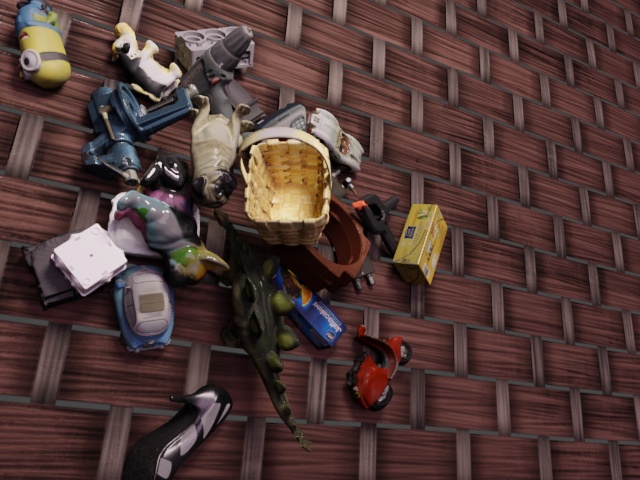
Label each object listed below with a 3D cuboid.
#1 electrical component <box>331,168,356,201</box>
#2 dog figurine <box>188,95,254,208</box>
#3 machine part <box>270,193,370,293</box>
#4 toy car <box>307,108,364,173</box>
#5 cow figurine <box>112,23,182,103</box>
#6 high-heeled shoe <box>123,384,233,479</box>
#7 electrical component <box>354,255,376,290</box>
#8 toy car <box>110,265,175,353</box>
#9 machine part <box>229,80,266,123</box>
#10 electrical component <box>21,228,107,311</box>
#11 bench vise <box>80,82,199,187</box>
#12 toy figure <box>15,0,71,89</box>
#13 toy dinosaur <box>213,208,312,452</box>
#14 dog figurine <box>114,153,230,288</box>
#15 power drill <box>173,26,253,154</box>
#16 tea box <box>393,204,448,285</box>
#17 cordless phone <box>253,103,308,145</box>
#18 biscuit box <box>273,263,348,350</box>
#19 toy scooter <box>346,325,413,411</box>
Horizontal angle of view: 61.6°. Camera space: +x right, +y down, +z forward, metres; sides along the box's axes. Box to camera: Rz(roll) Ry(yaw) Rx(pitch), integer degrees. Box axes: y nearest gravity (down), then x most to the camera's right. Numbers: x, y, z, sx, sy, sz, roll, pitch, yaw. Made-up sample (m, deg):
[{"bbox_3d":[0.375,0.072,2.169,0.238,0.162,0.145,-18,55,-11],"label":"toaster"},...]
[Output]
[{"bbox_3d":[0.034,-0.113,1.236,0.102,0.045,0.078,-39,100,-31],"label":"electrical component"},{"bbox_3d":[-0.195,-0.142,0.981,0.121,0.172,0.190,8,81,-1],"label":"dog figurine"},{"bbox_3d":[-0.002,-0.003,1.127,0.201,0.087,0.201,43,37,-11],"label":"machine part"},{"bbox_3d":[0.036,-0.224,1.231,0.201,0.056,0.073,36,58,-48],"label":"toy car"},{"bbox_3d":[-0.374,-0.361,1.105,0.167,0.068,0.098,43,66,-7],"label":"cow figurine"},{"bbox_3d":[-0.245,0.371,0.942,0.145,0.086,0.248,32,77,-49],"label":"high-heeled shoe"},{"bbox_3d":[0.090,0.064,1.222,0.063,0.021,0.094,-17,82,-30],"label":"electrical component"},{"bbox_3d":[-0.311,0.114,0.957,0.109,0.103,0.161,-2,72,-26],"label":"toy car"},{"bbox_3d":[-0.189,-0.315,1.198,0.084,0.039,0.139,-40,95,-26],"label":"machine part"},{"bbox_3d":[-0.436,0.047,0.943,0.134,0.058,0.115,-22,86,-30],"label":"electrical component"},{"bbox_3d":[-0.336,-0.219,1.015,0.241,0.128,0.224,-24,57,-1],"label":"bench vise"},{"bbox_3d":[-0.529,-0.377,1.022,0.089,0.082,0.180,-5,74,-26],"label":"toy figure"},{"bbox_3d":[-0.114,0.150,0.990,0.105,0.198,0.471,-16,79,-27],"label":"toy dinosaur"},{"bbox_3d":[-0.246,-0.025,0.963,0.219,0.108,0.191,41,61,-15],"label":"dog figurine"},{"bbox_3d":[-0.186,-0.284,1.085,0.207,0.232,0.086,62,32,-8],"label":"power drill"},{"bbox_3d":[0.238,0.009,1.266,0.098,0.068,0.169,55,49,-44],"label":"tea box"},{"bbox_3d":[-0.069,-0.198,1.204,0.146,0.089,0.184,-41,113,-31],"label":"cordless phone"},{"bbox_3d":[-0.036,0.135,1.113,0.202,0.059,0.063,48,59,-5],"label":"biscuit box"},{"bbox_3d":[0.111,0.259,1.138,0.135,0.075,0.184,43,57,-9],"label":"toy scooter"}]
